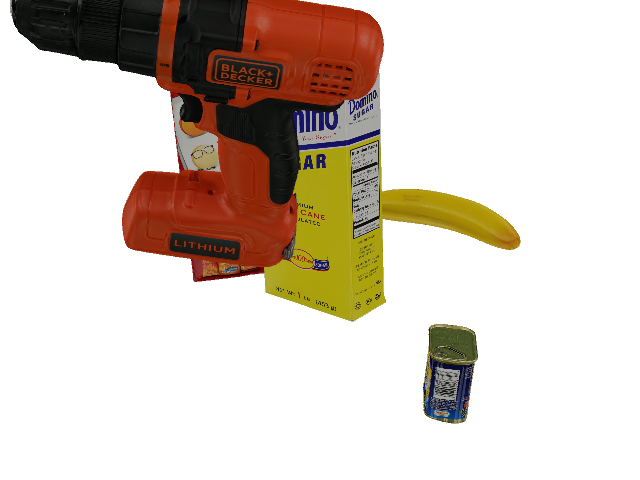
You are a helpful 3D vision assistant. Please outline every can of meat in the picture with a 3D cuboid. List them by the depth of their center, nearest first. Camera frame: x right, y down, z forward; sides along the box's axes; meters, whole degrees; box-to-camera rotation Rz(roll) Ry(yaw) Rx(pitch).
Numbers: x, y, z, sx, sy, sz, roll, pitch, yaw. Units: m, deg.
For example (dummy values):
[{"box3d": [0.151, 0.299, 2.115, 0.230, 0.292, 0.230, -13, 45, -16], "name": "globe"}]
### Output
[{"box3d": [0.154, 0.159, 1.279, 0.057, 0.084, 0.102, 7, 19, 3], "name": "can of meat"}]

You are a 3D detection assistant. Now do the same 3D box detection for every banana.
[{"box3d": [0.128, -0.024, 1.152, 0.198, 0.037, 0.069, 10, 39, 26], "name": "banana"}]

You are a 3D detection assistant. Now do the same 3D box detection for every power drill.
[{"box3d": [-0.071, -0.063, 0.584, 0.184, 0.057, 0.188, 9, -36, -4], "name": "power drill"}]

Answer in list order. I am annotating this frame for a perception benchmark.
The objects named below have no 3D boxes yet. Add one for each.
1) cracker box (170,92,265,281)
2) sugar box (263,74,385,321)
[{"box3d": [-0.050, -0.079, 0.991, 0.164, 0.214, 0.072, -7, 20, -6], "name": "cracker box"}, {"box3d": [-0.002, -0.037, 0.773, 0.093, 0.176, 0.048, 15, 30, 40], "name": "sugar box"}]
